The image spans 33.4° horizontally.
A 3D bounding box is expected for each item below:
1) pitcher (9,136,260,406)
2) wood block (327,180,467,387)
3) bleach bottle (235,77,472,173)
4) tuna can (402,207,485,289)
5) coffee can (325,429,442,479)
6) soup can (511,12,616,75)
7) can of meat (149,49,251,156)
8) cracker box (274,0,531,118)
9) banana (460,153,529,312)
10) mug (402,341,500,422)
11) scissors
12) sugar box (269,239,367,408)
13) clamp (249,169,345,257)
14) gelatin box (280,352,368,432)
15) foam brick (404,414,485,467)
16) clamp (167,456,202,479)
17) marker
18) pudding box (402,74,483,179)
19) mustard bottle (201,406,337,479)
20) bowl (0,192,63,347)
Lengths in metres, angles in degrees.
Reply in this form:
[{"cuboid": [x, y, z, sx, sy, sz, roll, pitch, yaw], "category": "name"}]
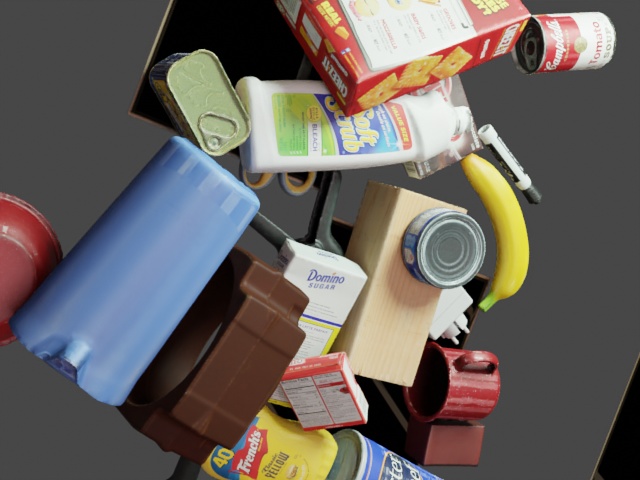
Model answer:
[{"cuboid": [-0.171, 0.024, 1.020, 0.243, 0.149, 0.144, -51, 142, -1], "category": "pitcher"}, {"cuboid": [0.078, 0.048, 1.193, 0.090, 0.090, 0.206, 16, 93, -24], "category": "wood block"}, {"cuboid": [0.040, -0.127, 1.130, 0.250, 0.068, 0.102, -6, 95, -16], "category": "bleach bottle"}, {"cuboid": [0.133, 0.009, 1.140, 0.086, 0.034, 0.086, -4, 100, -22], "category": "tuna can"}, {"cuboid": [0.067, 0.292, 1.225, 0.140, 0.103, 0.103, 33, 86, -25], "category": "coffee can"}, {"cuboid": [0.283, -0.230, 1.244, 0.102, 0.069, 0.068, -8, 102, -23], "category": "soup can"}, {"cuboid": [-0.124, -0.139, 1.075, 0.057, 0.084, 0.102, -33, 111, -15], "category": "can of meat"}, {"cuboid": [0.081, -0.239, 1.108, 0.213, 0.072, 0.164, -24, 69, -21], "category": "cracker box"}, {"cuboid": [0.213, -0.012, 1.269, 0.069, 0.037, 0.198, -16, 105, -22], "category": "banana"}, {"cuboid": [0.161, 0.162, 1.241, 0.081, 0.093, 0.117, 9, 139, -30], "category": "mug"}, {"cuboid": [-0.015, -0.134, 1.160, 0.096, 0.016, 0.202, 34, 86, -25], "category": "scissors"}, {"cuboid": [-0.031, 0.092, 1.155, 0.093, 0.048, 0.176, 20, 106, -26], "category": "sugar box"}, {"cuboid": [-0.008, 0.001, 1.171, 0.120, 0.039, 0.171, -28, 117, -6], "category": "clamp"}, {"cuboid": [0.004, 0.163, 1.143, 0.073, 0.030, 0.089, -11, 126, 17], "category": "gelatin box"}, {"cuboid": [0.148, 0.239, 1.279, 0.078, 0.053, 0.051, 5, 97, -25], "category": "foam brick"}, {"cuboid": [-0.147, 0.273, 1.132, 0.210, 0.036, 0.164, -29, 120, 4], "category": "clamp"}, {"cuboid": [0.228, -0.088, 1.272, 0.020, 0.020, 0.121, -45, 113, -10], "category": "marker"}, {"cuboid": [0.124, -0.138, 1.207, 0.090, 0.039, 0.113, -26, 108, -17], "category": "pudding box"}, {"cuboid": [-0.081, 0.223, 1.173, 0.191, 0.058, 0.096, 29, 100, -24], "category": "mustard bottle"}, {"cuboid": [-0.325, 0.034, 1.036, 0.161, 0.055, 0.162, -4, 101, -23], "category": "bowl"}]
